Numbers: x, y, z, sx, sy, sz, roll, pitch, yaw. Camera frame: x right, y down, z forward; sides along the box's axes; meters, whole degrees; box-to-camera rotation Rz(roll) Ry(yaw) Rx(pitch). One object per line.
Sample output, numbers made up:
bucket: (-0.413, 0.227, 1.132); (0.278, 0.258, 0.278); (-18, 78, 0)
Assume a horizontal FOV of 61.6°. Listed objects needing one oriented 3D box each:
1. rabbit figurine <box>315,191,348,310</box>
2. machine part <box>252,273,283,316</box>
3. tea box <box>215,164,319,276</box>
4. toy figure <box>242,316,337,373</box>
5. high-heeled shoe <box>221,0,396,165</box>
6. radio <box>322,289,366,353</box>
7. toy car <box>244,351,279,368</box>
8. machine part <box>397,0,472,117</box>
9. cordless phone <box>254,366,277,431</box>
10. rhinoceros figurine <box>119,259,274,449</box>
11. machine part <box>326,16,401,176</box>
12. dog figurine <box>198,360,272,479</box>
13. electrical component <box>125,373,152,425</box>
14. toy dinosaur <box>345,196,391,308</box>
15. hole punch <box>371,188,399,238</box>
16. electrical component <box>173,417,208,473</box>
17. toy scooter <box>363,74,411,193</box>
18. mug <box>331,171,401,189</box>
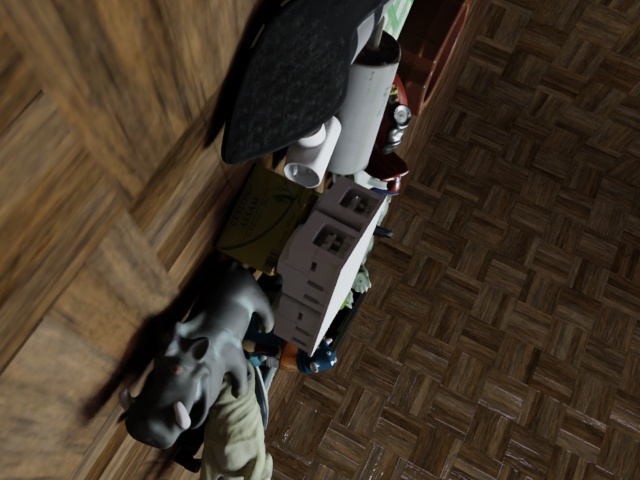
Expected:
rabbit figurine: (-0.002, -0.003, 0.847); (0.170, 0.121, 0.159); (-82, -178, -54)
machine part: (-0.064, 0.054, 0.702); (0.139, 0.084, 0.039); (-71, 147, -54)
tea box: (-0.043, -0.015, 0.605); (0.098, 0.068, 0.169); (-64, 170, -1)
toy figure: (-0.052, 0.131, 0.693); (0.064, 0.155, 0.057); (-61, 168, -24)
high-heeled shoe: (-0.009, -0.169, 0.465); (0.249, 0.086, 0.145); (-46, -158, -1)
radio: (0.008, 0.178, 1.241); (0.229, 0.131, 0.073); (-56, 170, -39)
toy car: (-0.071, 0.148, 0.804); (0.109, 0.103, 0.161); (-58, 167, -29)
machine part: (0.181, -0.335, 0.932); (0.201, 0.087, 0.201); (-63, 172, -4)
cordless phone: (-0.100, 0.236, 0.962); (0.146, 0.089, 0.184); (102, 12, -56)
rhinoceros figurine: (-0.109, 0.104, 0.505); (0.112, 0.073, 0.190); (84, 25, -47)
machine part: (0.040, -0.160, 0.637); (0.079, 0.079, 0.243); (-57, 170, -35)
dog figurine: (-0.115, 0.258, 0.753); (0.172, 0.121, 0.190); (115, -22, -73)
electrical component: (-0.164, 0.156, 0.551); (0.063, 0.021, 0.094); (-66, 170, 10)
toy dinosaur: (0.068, -0.012, 1.138); (0.192, 0.131, 0.404); (152, -39, -83)
hole punch: (0.077, -0.059, 0.978); (0.142, 0.116, 0.092); (-154, -103, -79)
electrical component: (-0.172, 0.284, 0.788); (0.102, 0.045, 0.078); (-57, 170, -35)
toy scooter: (0.083, -0.144, 0.744); (0.075, 0.135, 0.183); (-21, 155, -21)
mug: (0.075, -0.114, 0.909); (0.107, 0.110, 0.080); (-36, 156, -45)
